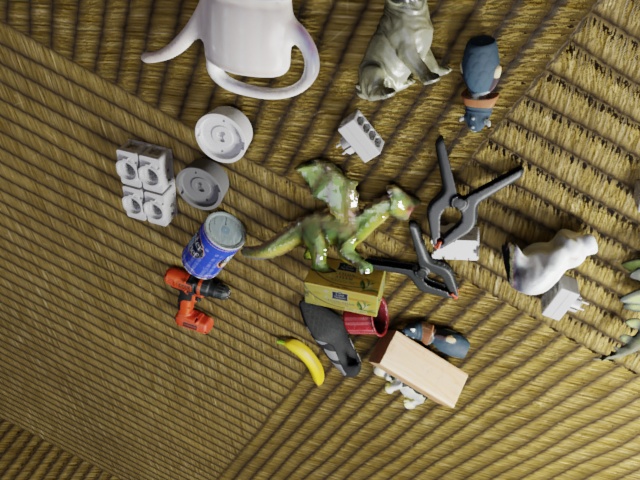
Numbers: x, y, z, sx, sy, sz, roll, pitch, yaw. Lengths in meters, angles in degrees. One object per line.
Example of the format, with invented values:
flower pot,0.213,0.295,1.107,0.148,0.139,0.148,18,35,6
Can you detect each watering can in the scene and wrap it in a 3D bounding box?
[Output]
watering can,-0.164,-0.360,0.882,0.348,0.106,0.219,15,129,10

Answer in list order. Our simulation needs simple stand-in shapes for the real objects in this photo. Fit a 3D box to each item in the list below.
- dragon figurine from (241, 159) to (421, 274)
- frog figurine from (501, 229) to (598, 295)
dragon figurine,0.003,-0.055,1.084,0.410,0.124,0.239,2,109,16
frog figurine,0.434,0.042,0.969,0.159,0.125,0.135,-3,159,11
